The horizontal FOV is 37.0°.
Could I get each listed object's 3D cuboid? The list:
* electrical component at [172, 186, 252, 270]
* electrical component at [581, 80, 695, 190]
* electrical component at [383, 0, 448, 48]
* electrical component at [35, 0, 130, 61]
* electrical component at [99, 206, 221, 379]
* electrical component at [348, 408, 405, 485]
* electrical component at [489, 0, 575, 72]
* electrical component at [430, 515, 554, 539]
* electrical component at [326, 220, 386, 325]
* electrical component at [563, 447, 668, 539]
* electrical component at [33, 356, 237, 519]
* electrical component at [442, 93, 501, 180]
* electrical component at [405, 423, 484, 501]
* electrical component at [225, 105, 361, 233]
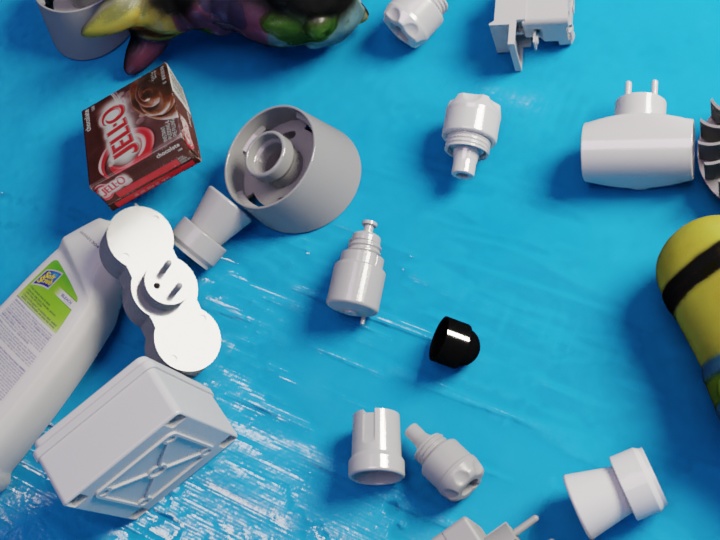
[{"bbox_3d":[-0.122,-0.034,0.873,0.045,0.045,0.055,38,86,27],"label":"electrical component"},{"bbox_3d":[0.204,-0.103,0.783,0.077,0.044,0.079,1,71,20],"label":"electrical component"},{"bbox_3d":[0.052,-0.217,0.881,0.043,0.043,0.062,41,86,27],"label":"electrical component"},{"bbox_3d":[-0.254,-0.254,1.006,0.099,0.064,0.099,-5,58,9],"label":"electrical component"},{"bbox_3d":[-0.150,0.014,0.825,0.052,0.074,0.138,-23,82,-28],"label":"electrical component"},{"bbox_3d":[0.012,0.126,0.769,0.040,0.040,0.046,-9,61,16],"label":"electrical component"},{"bbox_3d":[0.137,-0.203,0.846,0.064,0.042,0.081,1,71,18],"label":"electrical component"},{"bbox_3d":[0.092,0.192,0.710,0.077,0.047,0.065,-36,62,2],"label":"electrical component"},{"bbox_3d":[0.000,0.000,0.819,0.040,0.040,0.078,5,72,21],"label":"electrical component"},{"bbox_3d":[0.167,0.145,0.702,0.055,0.045,0.045,-25,64,9],"label":"electrical component"},{"bbox_3d":[-0.163,0.126,0.791,0.109,0.108,0.056,-39,65,2],"label":"electrical component"},{"bbox_3d":[0.084,-0.101,0.826,0.043,0.043,0.062,5,73,21],"label":"electrical component"},{"bbox_3d":[0.056,0.131,0.753,0.035,0.035,0.061,-47,60,-2],"label":"electrical component"},{"bbox_3d":[-0.058,-0.082,0.871,0.099,0.064,0.099,-13,65,30],"label":"electrical component"}]
